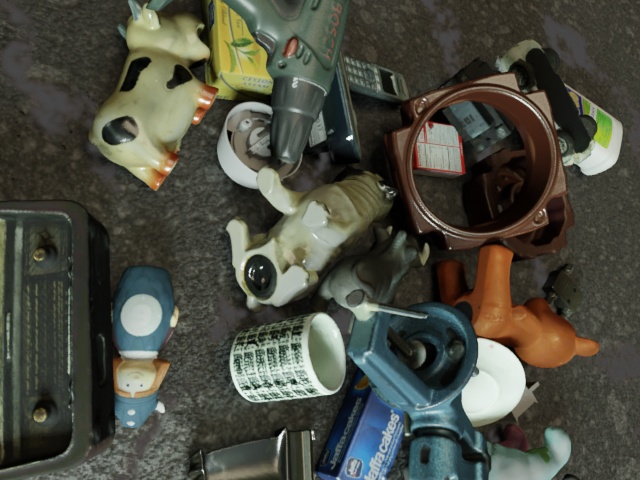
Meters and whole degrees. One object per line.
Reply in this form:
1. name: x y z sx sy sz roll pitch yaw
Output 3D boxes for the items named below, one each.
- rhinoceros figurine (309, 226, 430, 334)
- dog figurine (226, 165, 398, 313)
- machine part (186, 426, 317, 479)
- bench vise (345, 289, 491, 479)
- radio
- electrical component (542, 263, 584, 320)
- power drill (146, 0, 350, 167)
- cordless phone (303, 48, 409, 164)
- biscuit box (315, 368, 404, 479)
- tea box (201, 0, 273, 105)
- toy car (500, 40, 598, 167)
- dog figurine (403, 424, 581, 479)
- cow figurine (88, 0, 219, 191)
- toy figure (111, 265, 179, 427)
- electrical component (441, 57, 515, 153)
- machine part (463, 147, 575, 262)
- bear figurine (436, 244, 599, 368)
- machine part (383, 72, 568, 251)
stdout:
1. rhinoceros figurine: 0.063 0.036 0.622 0.073 0.112 0.190 27 22 22
2. dog figurine: 0.002 -0.001 0.628 0.121 0.172 0.190 48 28 24
3. machine part: -0.066 0.235 0.554 0.139 0.039 0.084 8 79 -26
4. bench vise: 0.087 0.139 0.516 0.240 0.129 0.223 49 50 -37
5. radio: -0.253 0.083 0.461 0.131 0.073 0.229 -5 79 -7
6. electrical component: 0.371 0.081 0.817 0.063 0.021 0.094 47 61 -9
7. power drill: -0.068 -0.219 0.561 0.207 0.086 0.232 24 83 -23
8. cordless phone: 0.058 -0.170 0.703 0.184 0.089 0.146 -3 78 -42
9. biscuit box: 0.068 0.186 0.618 0.059 0.063 0.202 33 64 -14
10. tea box: -0.089 -0.258 0.653 0.098 0.068 0.169 -1 77 -26
11. toy car: 0.344 -0.204 0.803 0.073 0.056 0.201 -32 93 -23
12. dog figurine: 0.191 0.307 0.626 0.219 0.108 0.191 -14 86 -24
13. cow figurine: -0.180 -0.167 0.580 0.127 0.085 0.195 31 66 -22
14. toy figure: -0.178 0.103 0.524 0.064 0.057 0.154 -2 76 13
15. electrical component: 0.230 -0.195 0.778 0.115 0.058 0.134 50 41 -6
16. machine part: 0.293 -0.052 0.795 0.179 0.056 0.179 6 75 -24
17. bear figurine: 0.260 0.095 0.705 0.196 0.120 0.132 12 68 -25
18. machine part: 0.194 -0.097 0.682 0.201 0.087 0.200 -15 96 0
